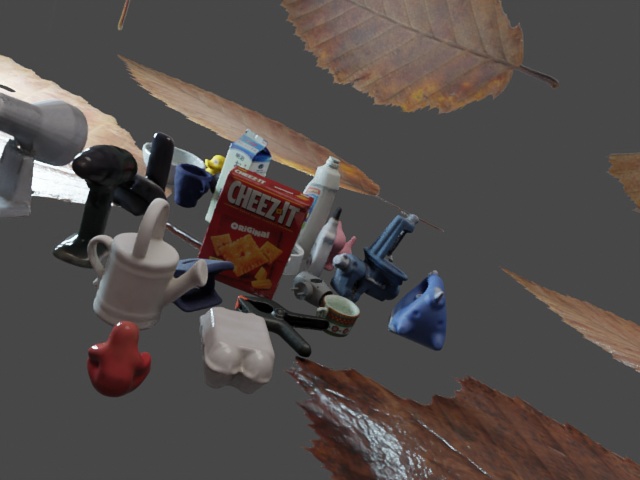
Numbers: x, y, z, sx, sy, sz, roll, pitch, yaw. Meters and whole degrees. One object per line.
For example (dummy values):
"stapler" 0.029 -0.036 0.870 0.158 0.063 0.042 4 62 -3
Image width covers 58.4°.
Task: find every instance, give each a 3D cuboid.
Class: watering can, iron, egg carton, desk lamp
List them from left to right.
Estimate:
"desk lamp" -0.529 -0.152 1.002 0.117 0.213 0.204 29 19 18
"watering can" -0.255 0.030 0.855 0.173 0.194 0.100 15 20 -24
"egg carton" -0.125 0.160 0.849 0.107 0.069 0.150 16 20 -23
"iron" 0.229 0.132 1.244 0.118 0.141 0.258 24 18 1

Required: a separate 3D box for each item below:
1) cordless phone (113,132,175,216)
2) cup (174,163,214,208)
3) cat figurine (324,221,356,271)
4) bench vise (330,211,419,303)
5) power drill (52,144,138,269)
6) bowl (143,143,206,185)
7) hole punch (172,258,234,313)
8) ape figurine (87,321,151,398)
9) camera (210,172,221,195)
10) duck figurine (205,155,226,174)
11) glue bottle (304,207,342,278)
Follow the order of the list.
"cordless phone" -0.386 -0.159 1.243 0.147 0.185 0.094 27 18 10
"cup" -0.305 -0.120 1.376 0.092 0.095 0.117 5 26 -44
"cat figurine" 0.041 0.012 1.390 0.128 0.118 0.067 3 27 -46
"bench vise" 0.133 0.040 1.260 0.121 0.220 0.208 34 21 29
"power drill" -0.374 -0.065 0.955 0.076 0.208 0.229 21 18 -8
"bowl" -0.389 -0.189 1.502 0.167 0.075 0.167 21 18 -7
"hole punch" -0.219 0.060 0.982 0.100 0.091 0.109 32 20 24
"ape figurine" -0.248 0.142 0.714 0.078 0.092 0.076 21 18 -6
"camera" -0.219 -0.131 1.504 0.144 0.101 0.136 6 25 -43
"duck figurine" -0.288 -0.197 1.629 0.105 0.086 0.077 11 22 -33
"glue bottle" 0.012 0.005 1.287 0.037 0.173 0.078 20 18 -10
